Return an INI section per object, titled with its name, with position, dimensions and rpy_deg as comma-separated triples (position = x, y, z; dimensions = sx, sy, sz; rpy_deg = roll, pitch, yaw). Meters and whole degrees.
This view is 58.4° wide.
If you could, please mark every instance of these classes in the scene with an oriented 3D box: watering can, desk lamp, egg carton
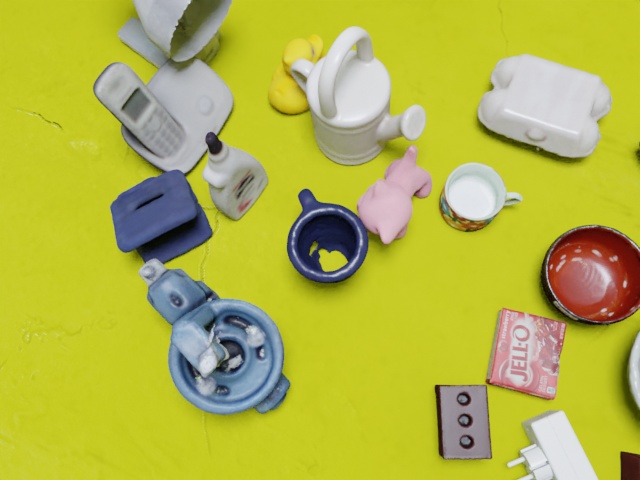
[watering can]
position = 0.041, -0.170, 0.671
dimensions = 0.172, 0.194, 0.101
rpy_deg = 10, 75, 9
[desk lamp]
position = -0.198, -0.294, 0.719
dimensions = 0.203, 0.214, 0.118
rpy_deg = 36, 81, 14
[egg carton]
position = 0.277, -0.165, 0.712
dimensions = 0.150, 0.069, 0.107
rpy_deg = 21, 77, 11

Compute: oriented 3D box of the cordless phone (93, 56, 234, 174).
[cordless phone]
position = -0.190, -0.176, 0.700
dimensions = 0.094, 0.185, 0.148
rpy_deg = 27, 79, 13

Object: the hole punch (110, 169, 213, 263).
[hole punch]
position = -0.205, -0.033, 0.710
dimensions = 0.108, 0.091, 0.101
rpy_deg = -28, 73, -3

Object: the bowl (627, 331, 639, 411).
[bowl]
position = 0.403, 0.149, 0.609
dimensions = 0.167, 0.075, 0.167
rpy_deg = -1, 74, 5

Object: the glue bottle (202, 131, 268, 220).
[glue bottle]
position = -0.107, -0.082, 0.672
dimensions = 0.037, 0.173, 0.078
rpy_deg = 31, 79, 13

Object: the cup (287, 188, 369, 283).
[cup]
position = 0.006, 0.002, 0.678
dimensions = 0.091, 0.095, 0.117
rpy_deg = -26, 73, -2

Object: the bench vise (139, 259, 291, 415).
[bench vise]
position = -0.133, 0.103, 0.598
dimensions = 0.207, 0.220, 0.121
rpy_deg = 26, 78, 12

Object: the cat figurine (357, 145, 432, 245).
[cat figurine]
position = 0.086, -0.053, 0.674
dimensions = 0.067, 0.118, 0.128
rpy_deg = 26, 78, 12

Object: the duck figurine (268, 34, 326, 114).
[duck figurine]
position = -0.029, -0.223, 0.749
dimensions = 0.077, 0.086, 0.104
rpy_deg = 39, 81, 15
